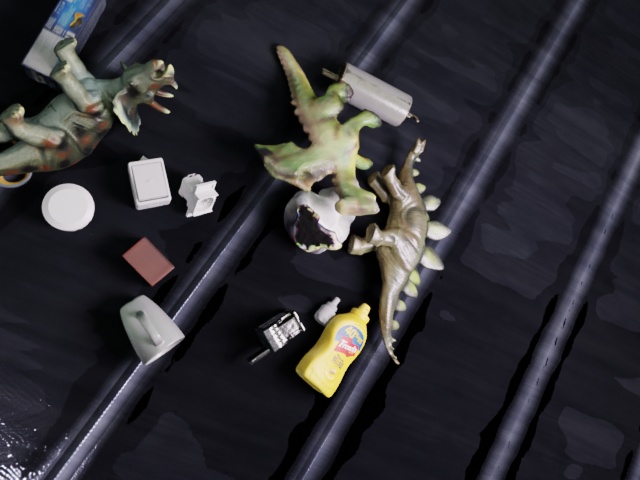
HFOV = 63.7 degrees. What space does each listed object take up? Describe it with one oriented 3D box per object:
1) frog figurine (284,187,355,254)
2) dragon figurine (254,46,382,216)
[{"bbox_3d":[0.003,-0.053,1.044,0.137,0.120,0.163,34,37,-4],"label":"frog figurine"},{"bbox_3d":[-0.021,-0.206,1.007,0.246,0.412,0.119,-37,-11,-37],"label":"dragon figurine"}]
